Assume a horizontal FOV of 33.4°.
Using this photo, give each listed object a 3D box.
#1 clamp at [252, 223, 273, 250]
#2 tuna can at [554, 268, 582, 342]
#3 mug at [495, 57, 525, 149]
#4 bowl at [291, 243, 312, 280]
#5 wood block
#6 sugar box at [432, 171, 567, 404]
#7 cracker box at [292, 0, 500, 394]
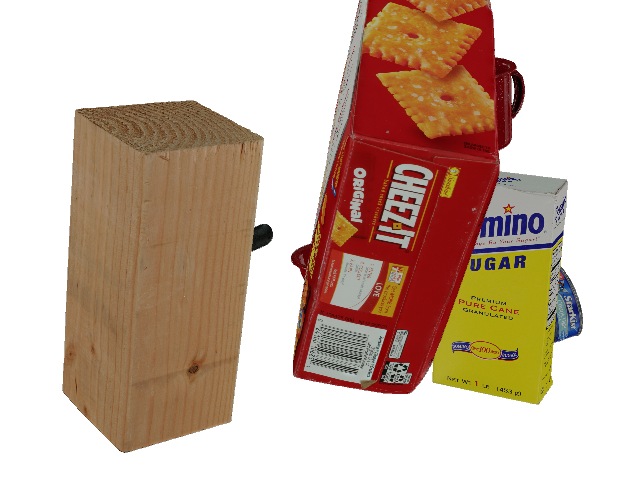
[{"bbox_3d":[-0.132,0.021,1.220,0.120,0.039,0.171,-2,33,25],"label":"clamp"},{"bbox_3d":[0.256,0.070,1.186,0.033,0.086,0.086,-17,2,-8],"label":"tuna can"},{"bbox_3d":[0.164,-0.141,1.097,0.117,0.081,0.093,-20,27,-31],"label":"mug"},{"bbox_3d":[0.051,0.039,1.095,0.162,0.055,0.162,-3,13,0],"label":"bowl"},{"bbox_3d":[-0.107,0.021,0.703,0.090,0.206,0.090,-10,29,-38],"label":"wood block"},{"bbox_3d":[0.139,0.035,0.842,0.093,0.176,0.048,8,23,24],"label":"sugar box"},{"bbox_3d":[0.042,-0.053,0.557,0.072,0.164,0.213,11,44,-2],"label":"cracker box"}]
